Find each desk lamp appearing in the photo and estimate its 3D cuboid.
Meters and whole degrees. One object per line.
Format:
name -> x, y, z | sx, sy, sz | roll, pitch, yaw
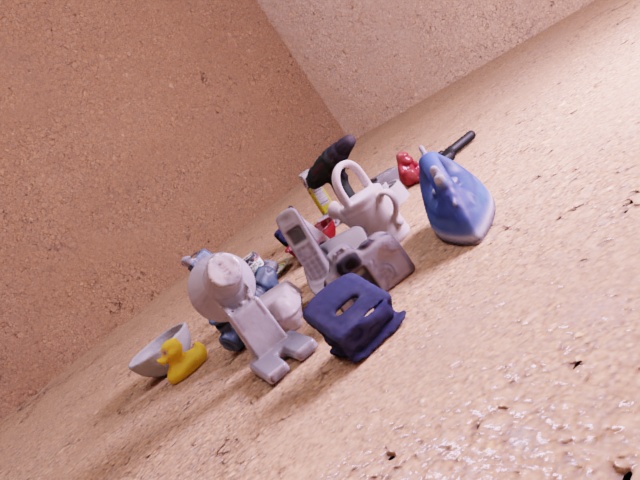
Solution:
desk lamp -> -0.125, 0.113, 0.955 | 0.118, 0.214, 0.203 | -39, 11, -19

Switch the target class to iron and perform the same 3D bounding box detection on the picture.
iron -> 0.215, -0.088, 0.973 | 0.118, 0.141, 0.258 | -33, 11, 13

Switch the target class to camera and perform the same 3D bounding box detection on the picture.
camera -> 0.065, 0.043, 0.977 | 0.143, 0.101, 0.136 | -36, 11, -5

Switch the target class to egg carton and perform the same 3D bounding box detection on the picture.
egg carton -> -0.081, 0.138, 1.104 | 0.107, 0.069, 0.150 | -34, 11, 5

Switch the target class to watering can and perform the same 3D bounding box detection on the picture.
watering can -> 0.083, -0.070, 1.163 | 0.172, 0.194, 0.101 | -29, 12, 29

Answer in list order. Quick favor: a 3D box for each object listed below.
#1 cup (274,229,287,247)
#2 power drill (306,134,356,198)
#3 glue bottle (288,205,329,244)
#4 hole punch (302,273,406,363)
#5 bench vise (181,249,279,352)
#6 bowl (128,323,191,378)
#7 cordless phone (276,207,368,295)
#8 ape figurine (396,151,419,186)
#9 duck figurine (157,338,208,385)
cup -> -0.073, 0.000, 1.619 | 0.091, 0.095, 0.118 | -31, 12, 24
power drill -> 0.068, -0.169, 1.610 | 0.229, 0.208, 0.076 | -24, 16, 47
glue bottle -> -0.018, -0.002, 1.238 | 0.037, 0.173, 0.078 | -25, 15, 42
hole punch -> 0.046, 0.103, 0.797 | 0.109, 0.091, 0.101 | -39, 11, -20
bench vise -> -0.182, 0.095, 1.199 | 0.121, 0.220, 0.208 | -28, 13, 33
bowl -> -0.371, 0.278, 1.381 | 0.167, 0.075, 0.167 | -34, 11, 8
cordless phone -> 0.010, 0.004, 1.091 | 0.147, 0.185, 0.094 | -32, 11, 17
ape figurine -> 0.234, -0.194, 1.520 | 0.078, 0.092, 0.076 | -43, 13, -36
duck figurine -> -0.308, 0.253, 1.260 | 0.105, 0.086, 0.077 | -38, 11, -14
